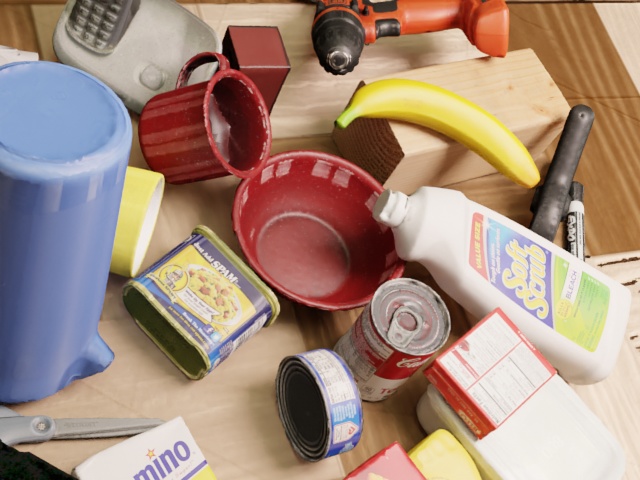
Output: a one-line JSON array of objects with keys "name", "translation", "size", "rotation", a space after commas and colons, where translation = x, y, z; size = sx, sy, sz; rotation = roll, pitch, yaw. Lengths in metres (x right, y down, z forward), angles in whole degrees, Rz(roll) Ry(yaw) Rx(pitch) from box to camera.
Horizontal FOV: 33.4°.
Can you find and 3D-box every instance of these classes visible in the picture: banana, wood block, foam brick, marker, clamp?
[{"name": "banana", "translation": [0.108, -0.102, 0.950], "size": [0.197, 0.037, 0.069], "rotation": [15, 77, -12]}, {"name": "wood block", "translation": [0.129, -0.114, 1.042], "size": [0.205, 0.091, 0.090], "rotation": [-15, 66, -28]}, {"name": "foam brick", "translation": [-0.067, -0.157, 1.001], "size": [0.051, 0.078, 0.053], "rotation": [-5, 61, -23]}, {"name": "marker", "translation": [0.256, -0.009, 1.072], "size": [0.020, 0.020, 0.121], "rotation": [16, 55, -12]}, {"name": "clamp", "translation": [0.226, -0.037, 1.042], "size": [0.039, 0.120, 0.171], "rotation": [20, 78, 16]}]

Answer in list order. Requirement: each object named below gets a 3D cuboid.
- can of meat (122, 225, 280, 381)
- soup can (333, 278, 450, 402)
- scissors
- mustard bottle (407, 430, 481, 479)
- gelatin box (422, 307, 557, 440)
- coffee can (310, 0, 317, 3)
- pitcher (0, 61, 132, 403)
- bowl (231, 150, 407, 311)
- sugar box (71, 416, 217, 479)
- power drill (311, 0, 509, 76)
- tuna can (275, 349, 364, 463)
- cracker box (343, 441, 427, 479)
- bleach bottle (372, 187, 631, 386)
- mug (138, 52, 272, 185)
[{"name": "can of meat", "translation": [-0.099, 0.052, 0.871], "size": [0.102, 0.058, 0.083], "rotation": [45, 56, 9]}, {"name": "soup can", "translation": [0.056, 0.085, 0.883], "size": [0.068, 0.102, 0.068], "rotation": [10, 57, -16]}, {"name": "scissors", "translation": [-0.223, 0.126, 0.801], "size": [0.201, 0.016, 0.096], "rotation": [-13, 65, -28]}, {"name": "mustard bottle", "translation": [0.123, 0.249, 0.832], "size": [0.096, 0.058, 0.192], "rotation": [-39, 80, -14]}, {"name": "gelatin box", "translation": [0.138, 0.108, 0.869], "size": [0.089, 0.030, 0.073], "rotation": [-34, 77, -34]}, {"name": "coffee can", "translation": [0.001, -0.335, 1.121], "size": [0.102, 0.103, 0.140], "rotation": [-12, 65, -27]}, {"name": "pitcher", "translation": [-0.214, -0.007, 0.745], "size": [0.149, 0.243, 0.145], "rotation": [-8, 54, -29]}, {"name": "bowl", "translation": [-0.006, 0.001, 0.939], "size": [0.162, 0.055, 0.162], "rotation": [10, 57, -16]}, {"name": "sugar box", "translation": [-0.101, 0.224, 0.770], "size": [0.093, 0.048, 0.176], "rotation": [-23, 71, -31]}, {"name": "power drill", "translation": [0.085, -0.207, 1.036], "size": [0.187, 0.057, 0.184], "rotation": [-1, 30, 1]}, {"name": "tuna can", "translation": [-0.001, 0.130, 0.843], "size": [0.033, 0.086, 0.086], "rotation": [-11, 64, -28]}, {"name": "cracker box", "translation": [0.069, 0.266, 0.738], "size": [0.072, 0.164, 0.214], "rotation": [-29, 74, -31]}, {"name": "bleach bottle", "translation": [0.154, 0.032, 0.938], "size": [0.250, 0.068, 0.102], "rotation": [28, 70, -18]}, {"name": "mug", "translation": [-0.101, -0.104, 0.913], "size": [0.093, 0.082, 0.117], "rotation": [11, 73, -56]}]
